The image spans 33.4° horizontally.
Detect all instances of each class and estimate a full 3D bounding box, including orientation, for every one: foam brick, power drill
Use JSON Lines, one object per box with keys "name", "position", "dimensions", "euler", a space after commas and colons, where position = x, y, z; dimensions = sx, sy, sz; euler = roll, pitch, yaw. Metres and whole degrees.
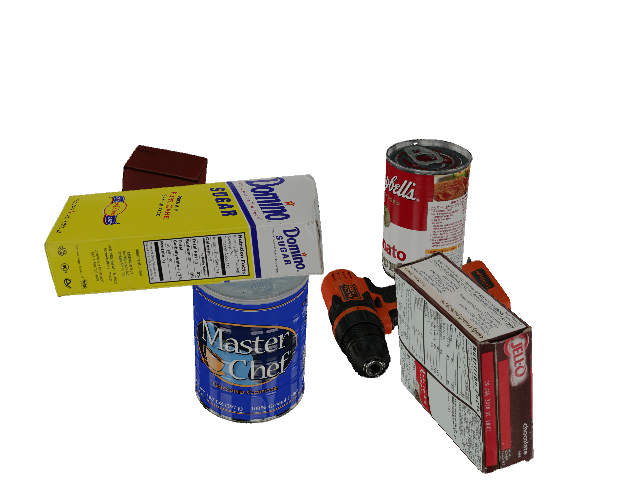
{"name": "foam brick", "position": [-0.160, -0.059, 1.102], "dimensions": [0.078, 0.051, 0.053], "euler": [11, 31, 4]}
{"name": "power drill", "position": [0.103, 0.079, 1.137], "dimensions": [0.187, 0.057, 0.184], "euler": [-5, 28, -9]}

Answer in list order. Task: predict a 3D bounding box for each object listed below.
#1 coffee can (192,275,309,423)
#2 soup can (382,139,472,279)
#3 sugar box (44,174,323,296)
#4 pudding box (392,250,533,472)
{"name": "coffee can", "position": [-0.063, 0.077, 0.952], "dimensions": [0.103, 0.140, 0.103], "euler": [2, 34, -1]}
{"name": "soup can", "position": [0.085, -0.023, 0.861], "dimensions": [0.068, 0.102, 0.068], "euler": [1, 27, 0]}
{"name": "sugar box", "position": [-0.088, -0.006, 0.719], "dimensions": [0.176, 0.048, 0.093], "euler": [-8, 23, 1]}
{"name": "pudding box", "position": [0.084, 0.070, 0.638], "dimensions": [0.039, 0.090, 0.114], "euler": [-15, 27, -19]}
